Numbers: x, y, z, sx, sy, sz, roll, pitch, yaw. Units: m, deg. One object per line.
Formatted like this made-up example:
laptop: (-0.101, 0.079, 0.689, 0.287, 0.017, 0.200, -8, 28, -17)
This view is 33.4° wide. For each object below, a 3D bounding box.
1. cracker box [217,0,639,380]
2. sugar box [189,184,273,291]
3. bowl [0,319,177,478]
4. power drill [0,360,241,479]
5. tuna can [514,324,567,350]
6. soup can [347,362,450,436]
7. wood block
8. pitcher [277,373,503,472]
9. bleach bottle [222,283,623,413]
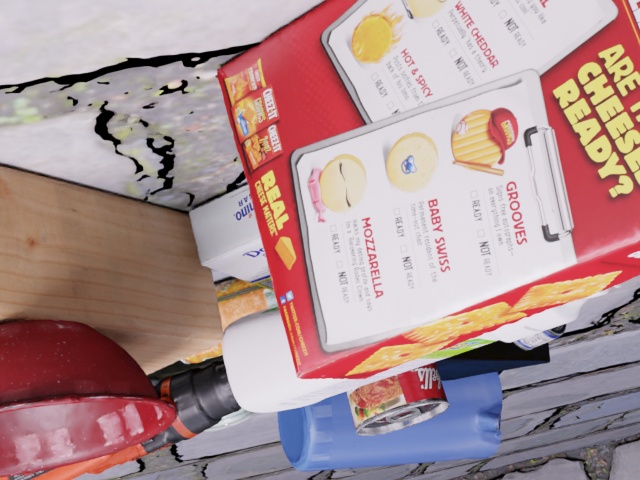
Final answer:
cracker box: (0.069, -0.046, 0.480, 0.214, 0.164, 0.072, -25, 160, 29)
sugar box: (-0.005, 0.001, 0.735, 0.093, 0.048, 0.176, -23, 157, 18)
bowl: (-0.159, 0.083, 0.564, 0.162, 0.055, 0.162, -12, 161, -4)
power drill: (-0.143, 0.137, 0.798, 0.185, 0.057, 0.187, -28, 168, 16)
tuna can: (0.184, 0.053, 0.952, 0.034, 0.086, 0.086, -28, 157, 29)
soup can: (0.044, 0.080, 0.759, 0.068, 0.102, 0.068, -15, 159, -6)
wood block: (-0.161, 0.025, 0.625, 0.091, 0.090, 0.205, -24, 158, 29)
pitcher: (0.075, 0.197, 1.233, 0.242, 0.145, 0.149, -3, 145, -21)
bleach bottle: (0.062, 0.046, 0.638, 0.251, 0.068, 0.102, -20, 170, 36)
